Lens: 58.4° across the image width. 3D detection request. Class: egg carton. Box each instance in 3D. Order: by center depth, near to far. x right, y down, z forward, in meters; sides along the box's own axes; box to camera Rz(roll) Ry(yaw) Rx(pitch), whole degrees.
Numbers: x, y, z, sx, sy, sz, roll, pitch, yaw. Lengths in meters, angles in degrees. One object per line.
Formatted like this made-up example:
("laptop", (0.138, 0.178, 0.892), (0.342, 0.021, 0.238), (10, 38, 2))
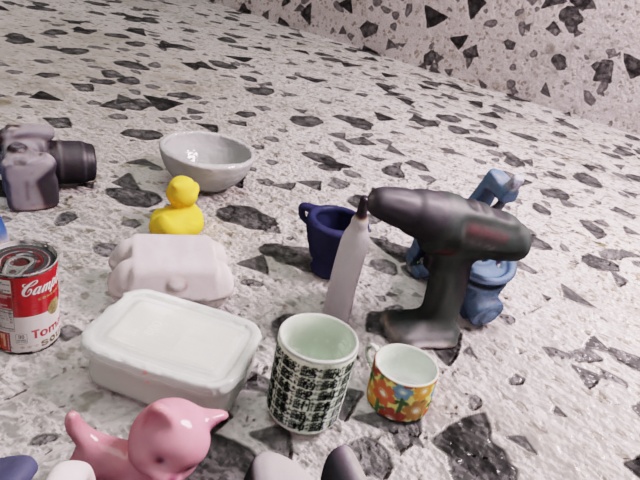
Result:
("egg carton", (-0.185, 0.042, 0.715), (0.151, 0.069, 0.107), (1, 30, -20))

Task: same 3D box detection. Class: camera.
("camera", (-0.419, -0.122, 0.886), (0.137, 0.101, 0.142), (-6, 33, -30))

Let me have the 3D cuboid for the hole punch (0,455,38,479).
("hole punch", (-0.253, 0.200, 0.380), (0.101, 0.091, 0.108), (12, 28, 0))

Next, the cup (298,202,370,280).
("cup", (0.008, 0.003, 0.836), (0.117, 0.095, 0.092), (29, 33, 28))

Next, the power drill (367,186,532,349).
("power drill", (0.144, 0.034, 0.715), (0.230, 0.208, 0.075), (0, 31, -21))

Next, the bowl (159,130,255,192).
("bowl", (-0.202, -0.131, 1.016), (0.167, 0.075, 0.167), (10, 29, -5))

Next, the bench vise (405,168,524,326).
("bench vise", (0.198, -0.016, 0.815), (0.122, 0.220, 0.206), (-16, 39, -41))

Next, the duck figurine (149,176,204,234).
("duck figurine", (-0.212, -0.052, 0.858), (0.077, 0.086, 0.105), (18, 29, 10))

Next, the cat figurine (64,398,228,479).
("cat figurine", (-0.143, 0.165, 0.460), (0.128, 0.118, 0.067), (10, 28, -4))

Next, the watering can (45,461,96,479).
("watering can", (-0.130, 0.203, 0.316), (0.173, 0.194, 0.100), (-7, 34, -31))

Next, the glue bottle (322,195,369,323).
("glue bottle", (0.040, 0.021, 0.735), (0.037, 0.173, 0.078), (15, 29, 5))

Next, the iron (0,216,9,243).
("iron", (-0.510, -0.092, 0.752), (0.257, 0.141, 0.119), (21, 30, 15))

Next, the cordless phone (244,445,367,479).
("cordless phone", (-0.001, 0.190, 0.400), (0.094, 0.185, 0.147), (-3, 32, -25))
